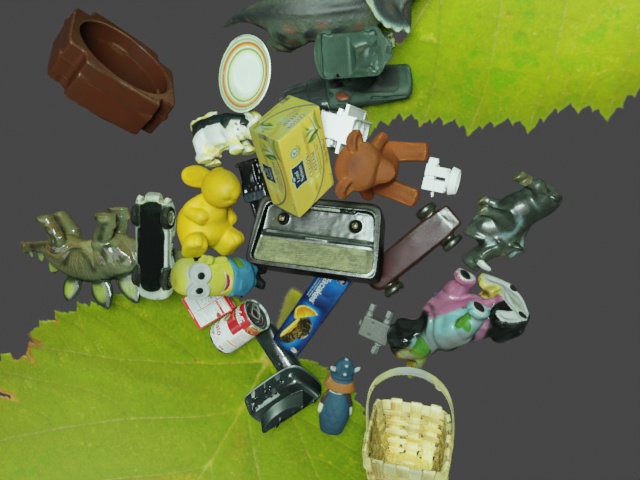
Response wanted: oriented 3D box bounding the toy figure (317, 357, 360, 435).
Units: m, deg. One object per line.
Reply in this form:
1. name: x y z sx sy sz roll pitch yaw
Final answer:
1. toy figure: 0.033 0.294 1.029 0.058 0.064 0.154 19 101 50

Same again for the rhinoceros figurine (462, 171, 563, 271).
1. rhinoceros figurine: 0.311 -0.028 0.901 0.112 0.073 0.190 44 105 -6

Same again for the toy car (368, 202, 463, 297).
1. toy car: 0.161 0.017 0.953 0.202 0.053 0.089 -43 76 21

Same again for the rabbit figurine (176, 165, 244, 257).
1. rabbit figurine: -0.193 -0.069 0.993 0.173 0.122 0.162 -54 45 45

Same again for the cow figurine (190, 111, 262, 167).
1. cow figurine: -0.159 -0.203 0.999 0.167 0.068 0.098 -17 85 15

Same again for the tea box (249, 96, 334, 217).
1. tea box: -0.041 -0.131 0.864 0.068 0.169 0.098 29 63 29

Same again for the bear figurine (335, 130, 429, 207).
1. bear figurine: 0.101 -0.116 0.874 0.132 0.196 0.120 13 99 11

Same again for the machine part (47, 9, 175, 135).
1. machine part: -0.365 -0.293 0.952 0.087 0.201 0.201 -40 43 22

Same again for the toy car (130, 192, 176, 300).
1. toy car: -0.306 0.012 0.993 0.074 0.056 0.201 5 101 9

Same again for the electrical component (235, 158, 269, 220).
1. electrical component: -0.112 -0.090 0.998 0.048 0.075 0.119 -15 91 17

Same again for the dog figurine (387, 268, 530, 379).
1. dog figurine: 0.225 0.155 0.930 0.191 0.108 0.219 15 133 -27

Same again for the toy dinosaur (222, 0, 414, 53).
1. toy dinosaur: -0.002 -0.366 0.865 0.405 0.192 0.131 -3 95 15

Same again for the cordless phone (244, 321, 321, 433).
1. cordless phone: -0.100 0.266 1.060 0.146 0.088 0.184 -38 76 19

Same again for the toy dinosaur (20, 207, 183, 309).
1. toy dinosaur: -0.422 0.033 1.092 0.472 0.105 0.198 0 104 18

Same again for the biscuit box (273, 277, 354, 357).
1. biscuit box: -0.007 0.121 1.011 0.063 0.059 0.202 36 106 7

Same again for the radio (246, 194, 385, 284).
1. radio: -0.002 -0.003 0.935 0.230 0.073 0.131 7 77 13

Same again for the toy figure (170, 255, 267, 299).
1. toy figure: -0.188 0.070 0.997 0.089 0.180 0.082 -15 81 44

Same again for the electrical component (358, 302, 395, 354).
1. electrical component: 0.103 0.167 1.009 0.063 0.021 0.094 22 104 11

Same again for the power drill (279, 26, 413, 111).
1. power drill: 0.036 -0.259 0.864 0.232 0.207 0.086 -3 82 5
